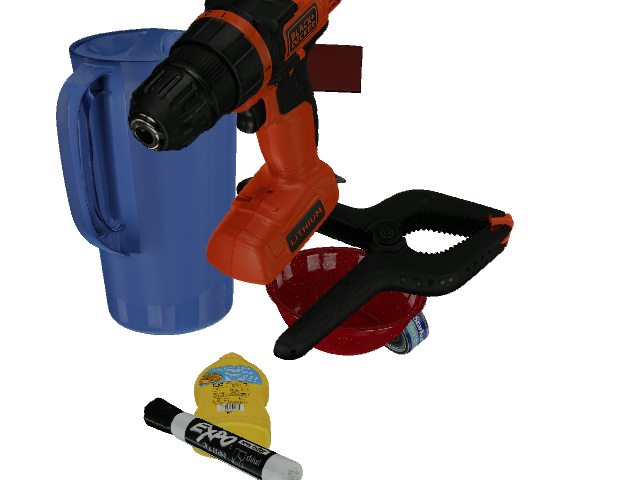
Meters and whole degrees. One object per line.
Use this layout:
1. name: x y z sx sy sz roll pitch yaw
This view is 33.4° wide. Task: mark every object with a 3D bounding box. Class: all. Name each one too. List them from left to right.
1. pitcher: -0.136 -0.046 0.874 0.149 0.243 0.145 -6 22 -14
2. marker: -0.062 0.120 0.634 0.121 0.020 0.020 16 10 38
3. mustard bottle: -0.113 0.199 1.357 0.096 0.058 0.191 -3 26 -3
4. power drill: -0.041 -0.063 0.639 0.057 0.188 0.184 24 51 22
5. foam brick: 0.002 -0.188 1.164 0.078 0.051 0.053 0 11 -16
6. bowl: 0.024 0.068 1.073 0.162 0.055 0.162 4 29 -2
7. clamp: 0.045 0.014 0.805 0.210 0.164 0.036 -2 -37 -6
8. tuna can: 0.087 0.094 1.280 0.033 0.086 0.086 -38 17 -23
